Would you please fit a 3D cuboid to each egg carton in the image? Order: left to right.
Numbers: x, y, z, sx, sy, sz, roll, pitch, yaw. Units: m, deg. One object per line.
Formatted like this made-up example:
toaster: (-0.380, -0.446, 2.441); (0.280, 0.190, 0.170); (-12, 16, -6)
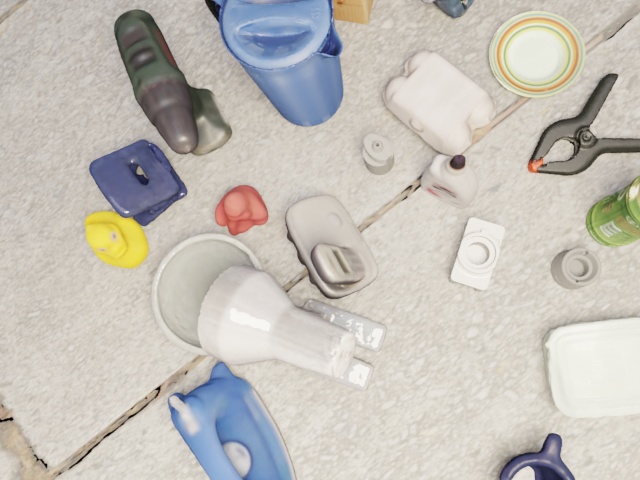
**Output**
egg carton: (0.167, -0.194, 0.810); (0.150, 0.069, 0.107); (41, 89, 11)

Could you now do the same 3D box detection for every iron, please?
iron: (-0.109, 0.294, 0.743); (0.118, 0.141, 0.258); (-36, 79, 2)

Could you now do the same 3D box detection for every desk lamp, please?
desk lamp: (-0.026, 0.116, 0.720); (0.203, 0.213, 0.118); (18, 85, 10)

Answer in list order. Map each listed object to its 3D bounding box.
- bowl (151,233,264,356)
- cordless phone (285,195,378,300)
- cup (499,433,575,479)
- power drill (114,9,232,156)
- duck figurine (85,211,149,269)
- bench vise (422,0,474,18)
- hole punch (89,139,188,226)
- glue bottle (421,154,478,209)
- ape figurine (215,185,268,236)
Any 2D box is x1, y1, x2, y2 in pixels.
bowl: (-0.147, 0.077, 0.813); (0.167, 0.075, 0.167); (-1, 82, 8)
cordless phone: (0.007, 0.003, 0.746); (0.094, 0.185, 0.147); (-33, 79, 2)
cup: (0.268, 0.292, 0.716); (0.091, 0.095, 0.118); (19, 85, 10)
power drill: (-0.195, -0.192, 0.788); (0.075, 0.208, 0.229); (-30, 79, 3)
duck figurine: (-0.311, -0.005, 0.840); (0.104, 0.086, 0.077); (40, 89, 11)
bench vise: (0.221, -0.405, 0.755); (0.121, 0.220, 0.207); (25, 86, 11)
hole punch: (-0.266, -0.091, 0.843); (0.101, 0.091, 0.108); (-38, 79, 1)
glue bottle: (0.171, -0.083, 0.742); (0.078, 0.173, 0.037); (25, 86, 11)
ape figurine: (-0.114, -0.046, 0.816); (0.077, 0.092, 0.076); (16, 85, 10)
